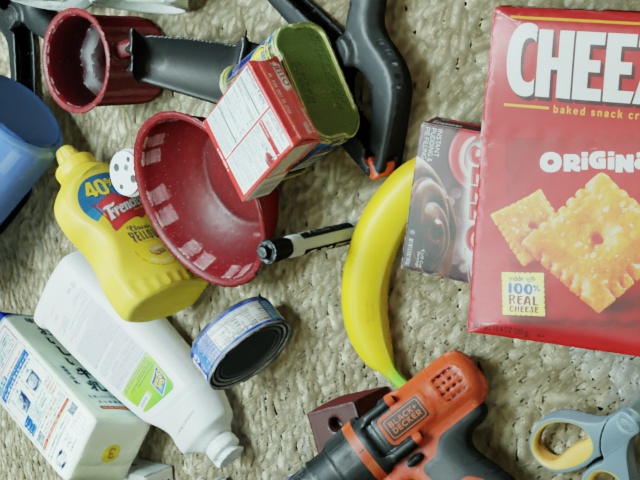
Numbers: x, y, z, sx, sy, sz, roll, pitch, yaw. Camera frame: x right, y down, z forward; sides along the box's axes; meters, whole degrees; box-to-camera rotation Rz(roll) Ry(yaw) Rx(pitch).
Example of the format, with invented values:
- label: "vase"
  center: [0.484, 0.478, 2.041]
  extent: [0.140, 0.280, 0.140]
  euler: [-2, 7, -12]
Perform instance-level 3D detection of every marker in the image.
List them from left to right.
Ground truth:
- label: "marker"
  center: [-0.005, 0.001, 0.827]
  extent: [0.020, 0.120, 0.020]
  euler: [8, 103, 38]

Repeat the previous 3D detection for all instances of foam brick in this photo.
- label: "foam brick"
  center: [0.034, 0.165, 0.870]
  extent: [0.053, 0.051, 0.078]
  euler: [-21, 85, 39]

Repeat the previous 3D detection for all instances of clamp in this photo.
- label: "clamp"
  center: [-0.303, -0.214, 1.081]
  extent: [0.120, 0.039, 0.171]
  euler: [-41, 69, 30]
- label: "clamp"
  center: [0.017, -0.150, 0.836]
  extent: [0.165, 0.036, 0.210]
  euler: [-4, 100, 49]

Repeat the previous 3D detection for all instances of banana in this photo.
- label: "banana"
  center: [0.053, 0.021, 0.843]
  extent: [0.070, 0.037, 0.198]
  euler: [10, 108, 12]

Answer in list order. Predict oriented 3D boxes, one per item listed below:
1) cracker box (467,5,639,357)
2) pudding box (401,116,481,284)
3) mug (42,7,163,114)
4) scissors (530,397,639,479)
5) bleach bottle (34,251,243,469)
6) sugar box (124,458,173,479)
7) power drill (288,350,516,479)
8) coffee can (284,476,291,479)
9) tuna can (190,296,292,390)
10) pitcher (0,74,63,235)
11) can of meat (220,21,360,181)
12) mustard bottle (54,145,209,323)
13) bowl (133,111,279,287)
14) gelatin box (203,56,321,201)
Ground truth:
- label: "cracker box"
  center: [0.186, -0.037, 0.676]
  extent: [0.164, 0.072, 0.214]
  euler: [8, 104, 22]
- label: "pudding box"
  center: [0.113, -0.026, 0.769]
  extent: [0.090, 0.039, 0.113]
  euler: [13, 108, 21]
- label: "mug"
  center: [-0.183, -0.165, 0.965]
  extent: [0.117, 0.081, 0.093]
  euler: [-11, 91, 40]
- label: "scissors"
  center: [0.212, 0.137, 0.705]
  extent: [0.096, 0.016, 0.202]
  euler: [57, 148, 2]
- label: "bleach bottle"
  center: [-0.168, 0.123, 1.019]
  extent: [0.251, 0.067, 0.103]
  euler: [44, 123, 22]
- label: "sugar box"
  center: [-0.188, 0.311, 1.079]
  extent: [0.094, 0.048, 0.176]
  euler: [1, 100, 39]
- label: "power drill"
  center: [0.086, 0.202, 0.788]
  extent: [0.184, 0.057, 0.188]
  euler: [-39, 76, 3]
- label: "coffee can"
  center: [-0.027, 0.252, 0.877]
  extent: [0.103, 0.140, 0.103]
  euler: [8, 103, 37]
- label: "tuna can"
  center: [-0.068, 0.089, 0.917]
  extent: [0.034, 0.085, 0.086]
  euler: [49, 124, 23]
- label: "pitcher"
  center: [-0.362, -0.050, 1.070]
  extent: [0.145, 0.149, 0.243]
  euler: [40, 114, -22]
- label: "can of meat"
  center: [-0.022, -0.107, 0.827]
  extent: [0.084, 0.057, 0.102]
  euler: [-28, 84, 53]
- label: "mustard bottle"
  center: [-0.190, -0.014, 0.989]
  extent: [0.192, 0.096, 0.058]
  euler: [52, 128, 20]
- label: "bowl"
  center: [-0.087, -0.043, 0.911]
  extent: [0.162, 0.055, 0.162]
  euler: [26, 132, 33]
- label: "gelatin box"
  center: [-0.044, -0.082, 0.794]
  extent: [0.089, 0.030, 0.073]
  euler: [-43, 71, 50]
